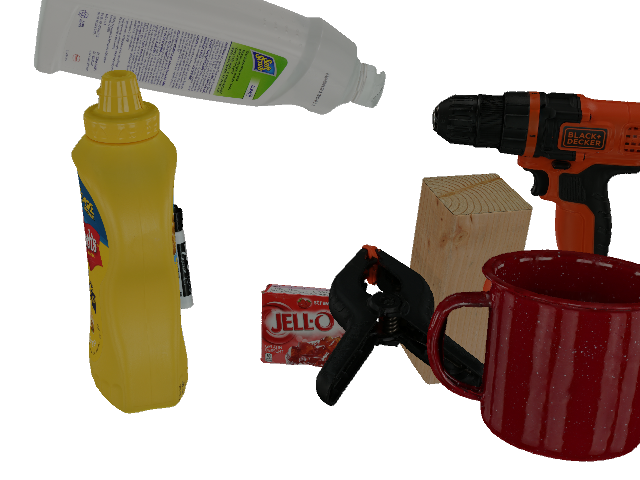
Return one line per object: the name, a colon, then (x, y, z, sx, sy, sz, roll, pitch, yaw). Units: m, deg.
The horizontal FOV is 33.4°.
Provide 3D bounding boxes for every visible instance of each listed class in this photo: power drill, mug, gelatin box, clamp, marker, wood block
power drill: (0.180, -0.032, 0.881, 0.184, 0.188, 0.057, 5, 29, 7)
mug: (0.111, 0.055, 0.526, 0.117, 0.081, 0.093, 3, 15, 0)
gelatin box: (-0.013, 0.083, 1.031, 0.089, 0.073, 0.030, 4, 15, 10)
clamp: (0.059, 0.062, 0.776, 0.120, 0.039, 0.171, 9, 35, -4)
marker: (-0.156, 0.018, 1.179, 0.020, 0.121, 0.020, -3, 23, 1)
wood block: (0.151, 0.041, 1.145, 0.090, 0.206, 0.090, -4, 29, -17)

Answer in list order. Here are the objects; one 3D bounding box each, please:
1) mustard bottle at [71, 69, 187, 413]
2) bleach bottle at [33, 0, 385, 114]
mustard bottle: (-0.110, -0.003, 0.615, 0.058, 0.192, 0.096, -6, 26, -15)
bleach bottle: (-0.077, -0.140, 0.787, 0.250, 0.068, 0.103, 14, -34, -12)
